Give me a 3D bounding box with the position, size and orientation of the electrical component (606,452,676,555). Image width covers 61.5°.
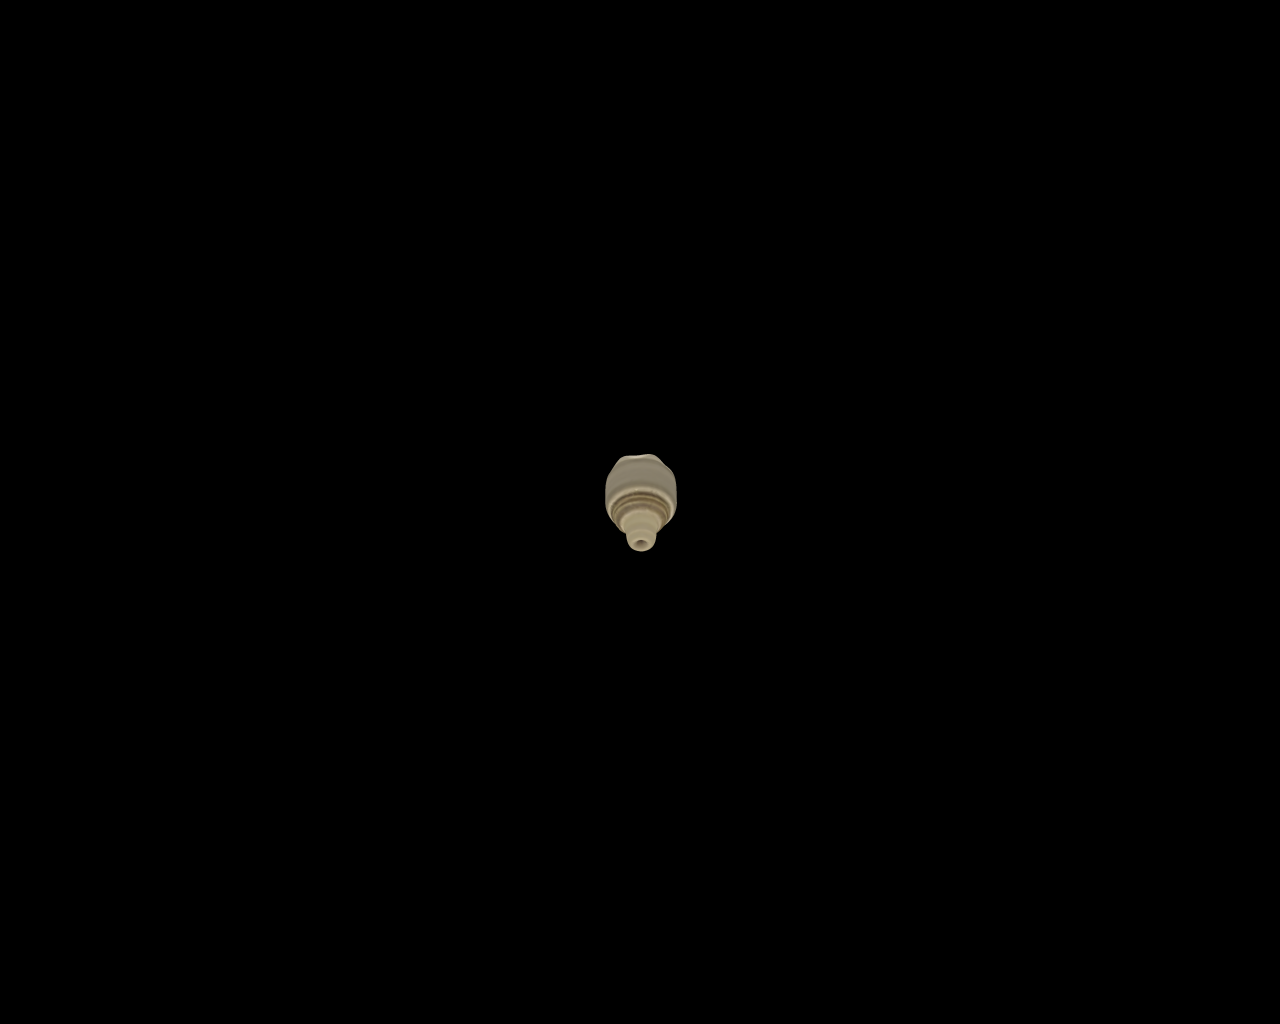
[{"bbox_3d":[0.001,-0.003,0.650,0.043,0.062,0.043,0,-43,0],"label":"electrical component"}]
